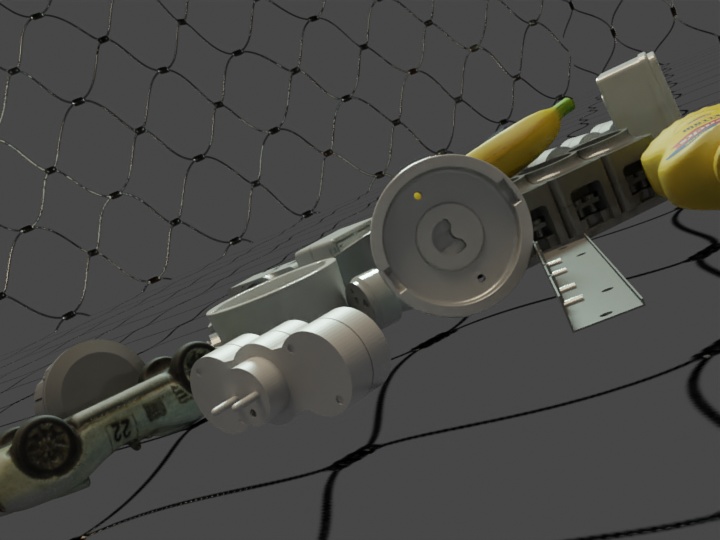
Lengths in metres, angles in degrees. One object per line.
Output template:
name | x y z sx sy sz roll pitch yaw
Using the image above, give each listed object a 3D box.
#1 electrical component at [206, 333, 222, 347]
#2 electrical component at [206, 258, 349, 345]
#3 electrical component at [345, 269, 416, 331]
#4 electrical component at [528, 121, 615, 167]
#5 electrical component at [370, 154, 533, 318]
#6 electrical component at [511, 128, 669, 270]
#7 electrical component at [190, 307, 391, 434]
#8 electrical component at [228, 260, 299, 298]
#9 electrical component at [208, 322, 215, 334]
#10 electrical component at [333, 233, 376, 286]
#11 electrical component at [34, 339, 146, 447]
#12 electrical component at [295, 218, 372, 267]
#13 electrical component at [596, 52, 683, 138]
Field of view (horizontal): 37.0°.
electrical component | -0.109 0.065 0.890 0.078 0.040 0.040 -24 6 -8
electrical component | -0.057 0.039 0.827 0.108 0.060 0.108 -23 6 3
electrical component | 0.023 0.017 0.807 0.055 0.045 0.045 -26 7 -24
electrical component | 0.246 -0.118 1.118 0.138 0.052 0.074 -26 7 -23
electrical component | 0.059 -0.022 0.737 0.108 0.108 0.060 -23 0 -2
electrical component | 0.158 -0.055 0.855 0.150 0.061 0.089 -25 6 -17
electrical component | -0.054 0.066 0.624 0.138 0.052 0.074 -17 8 43
electrical component | -0.084 0.025 1.100 0.089 0.050 0.056 -19 7 32
electrical component | -0.104 0.051 0.984 0.055 0.048 0.066 -31 6 -1
electrical component | 0.000 0.000 0.943 0.099 0.064 0.099 -23 6 3
electrical component | -0.196 0.094 0.788 0.080 0.080 0.051 -27 2 -34
electrical component | -0.019 -0.004 1.061 0.061 0.061 0.096 -18 8 37
electrical component | 0.264 -0.141 0.989 0.056 0.108 0.109 -24 6 18
